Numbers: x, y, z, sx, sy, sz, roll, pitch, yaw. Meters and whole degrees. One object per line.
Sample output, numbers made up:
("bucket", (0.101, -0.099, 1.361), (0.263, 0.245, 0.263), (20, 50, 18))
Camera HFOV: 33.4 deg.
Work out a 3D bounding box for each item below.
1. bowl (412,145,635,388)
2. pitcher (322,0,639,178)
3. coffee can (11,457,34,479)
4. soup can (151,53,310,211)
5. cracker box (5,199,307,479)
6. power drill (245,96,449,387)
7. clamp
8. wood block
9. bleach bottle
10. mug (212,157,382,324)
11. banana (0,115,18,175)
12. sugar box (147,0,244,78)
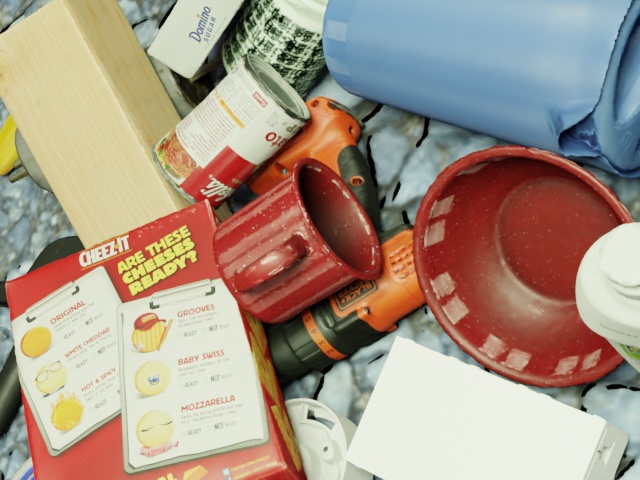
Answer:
("bowl", (0.141, 0.010, 0.680), (0.162, 0.055, 0.162), (17, 120, 31))
("pitcher", (0.129, -0.138, 0.735), (0.243, 0.149, 0.145), (20, 99, 38))
("coffee can", (-0.155, 0.223, 0.782), (0.140, 0.102, 0.103), (36, 93, 35))
("soup can", (-0.066, -0.079, 0.789), (0.102, 0.068, 0.068), (-42, 56, 16))
("cracker box", (-0.116, 0.099, 0.735), (0.164, 0.072, 0.214), (-22, 57, 4))
("power drill", (-0.005, 0.001, 0.801), (0.185, 0.057, 0.188), (-32, 61, 18))
("clamp", (-0.243, 0.069, 0.933), (0.210, 0.036, 0.164), (-29, 60, 20))
("wood block", (-0.167, -0.082, 0.846), (0.091, 0.090, 0.206), (-26, 96, 21))
("bleach bottle", (0.199, 0.044, 0.539), (0.103, 0.250, 0.068), (3, 74, 32))
("mug", (-0.021, 0.008, 0.708), (0.082, 0.117, 0.093), (-32, 95, 24))
("banana", (-0.241, -0.130, 1.003), (0.198, 0.037, 0.069), (-25, 61, 22))
("sugar box", (-0.081, -0.201, 0.856), (0.093, 0.048, 0.176), (-52, 15, 27))
